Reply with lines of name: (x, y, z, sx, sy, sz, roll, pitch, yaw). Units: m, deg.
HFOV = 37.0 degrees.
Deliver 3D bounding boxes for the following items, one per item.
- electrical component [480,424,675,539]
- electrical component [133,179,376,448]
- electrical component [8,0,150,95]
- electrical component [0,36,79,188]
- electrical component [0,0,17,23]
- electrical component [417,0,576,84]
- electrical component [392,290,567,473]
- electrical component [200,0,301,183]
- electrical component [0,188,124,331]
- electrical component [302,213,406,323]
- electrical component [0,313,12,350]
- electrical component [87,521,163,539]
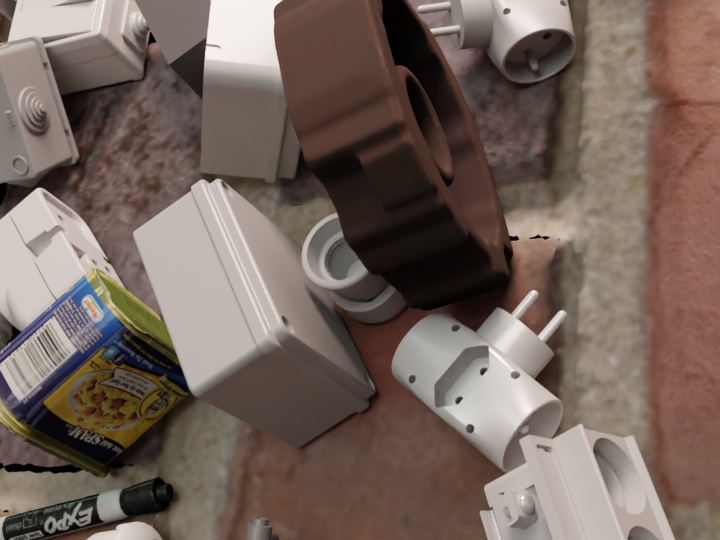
electrical component: (0.102, 0.136, 0.456, 0.063, 0.079, 0.121, -37, 53, 31)
electrical component: (-0.054, 0.024, 0.559, 0.056, 0.109, 0.108, -34, 56, 10)
electrical component: (-0.190, -0.168, 0.746, 0.096, 0.061, 0.061, -7, 63, 22)
electrical component: (-0.249, -0.102, 0.721, 0.100, 0.099, 0.048, -6, 19, 23)
electrical component: (-0.240, -0.223, 0.808, 0.064, 0.042, 0.081, 26, 79, 31)
electrical component: (0.073, -0.146, 0.612, 0.079, 0.043, 0.077, -10, 59, -9)
electrical component: (0.069, 0.045, 0.529, 0.079, 0.043, 0.077, -49, 56, -3)
electrical component: (-0.059, -0.109, 0.620, 0.057, 0.113, 0.078, 5, 65, -7)
electrical component: (-0.192, 0.004, 0.667, 0.059, 0.053, 0.095, -40, 56, 3)
electrical component: (0.000, 0.000, 0.577, 0.045, 0.055, 0.045, -11, 62, 21)
electrical component: (-0.241, 0.041, 0.680, 0.040, 0.040, 0.078, -20, 59, 16)
electrical component: (-0.136, 0.161, 0.570, 0.062, 0.048, 0.048, -14, 61, 26)
